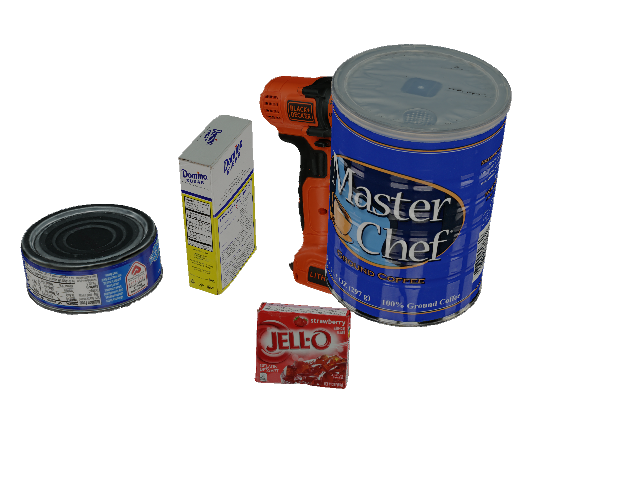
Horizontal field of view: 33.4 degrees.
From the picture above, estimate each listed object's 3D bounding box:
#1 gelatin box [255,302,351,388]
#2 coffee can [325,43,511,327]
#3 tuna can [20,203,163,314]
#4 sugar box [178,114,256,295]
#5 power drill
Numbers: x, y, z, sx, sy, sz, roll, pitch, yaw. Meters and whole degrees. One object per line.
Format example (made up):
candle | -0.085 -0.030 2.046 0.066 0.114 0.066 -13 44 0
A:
gelatin box | -0.017 0.100 1.018 0.089 0.073 0.030 4 14 6
coffee can | 0.055 -0.033 0.648 0.103 0.140 0.103 1 37 -1
tuna can | -0.143 0.010 0.670 0.086 0.034 0.086 -1 29 1
sugar box | -0.108 -0.037 1.136 0.048 0.176 0.093 15 41 19
power drill | 0.026 -0.046 0.899 0.057 0.188 0.185 -18 21 -36
